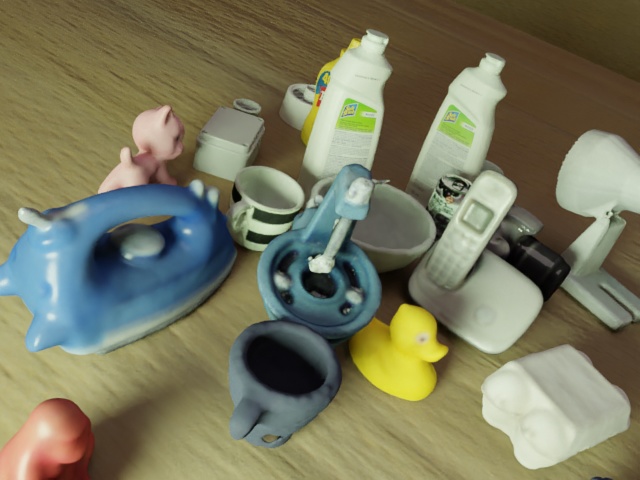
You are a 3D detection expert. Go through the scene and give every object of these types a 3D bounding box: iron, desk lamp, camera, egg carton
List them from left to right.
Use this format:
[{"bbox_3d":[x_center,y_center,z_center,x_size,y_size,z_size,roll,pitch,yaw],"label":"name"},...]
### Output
[{"bbox_3d":[-0.168,0.000,0.548,0.118,0.141,0.259,38,39,25],"label":"iron"},{"bbox_3d":[0.260,0.019,0.771,0.136,0.101,0.143,39,39,25],"label":"camera"},{"bbox_3d":[0.240,0.167,0.585,0.151,0.069,0.107,-7,42,-33],"label":"egg carton"},{"bbox_3d":[0.415,-0.023,0.805,0.118,0.213,0.202,-10,44,-36],"label":"desk lamp"}]

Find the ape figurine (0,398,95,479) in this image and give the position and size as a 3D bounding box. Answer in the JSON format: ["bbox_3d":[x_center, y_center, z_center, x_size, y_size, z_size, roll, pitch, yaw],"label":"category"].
[{"bbox_3d":[-0.179,0.145,0.388,0.076,0.092,0.078,20,34,1],"label":"ape figurine"}]

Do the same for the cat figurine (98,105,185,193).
[{"bbox_3d":[-0.210,-0.112,0.703,0.067,0.118,0.128,23,34,5],"label":"cat figurine"}]

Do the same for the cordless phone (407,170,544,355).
[{"bbox_3d":[0.196,0.025,0.656,0.147,0.185,0.094,36,38,22],"label":"cordless phone"}]

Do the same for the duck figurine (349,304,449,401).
[{"bbox_3d":[0.083,0.101,0.583,0.104,0.086,0.078,36,38,22],"label":"duck figurine"}]

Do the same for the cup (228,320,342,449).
[{"bbox_3d":[-0.042,0.135,0.467,0.091,0.095,0.118,28,35,12],"label":"cup"}]

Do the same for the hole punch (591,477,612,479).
[{"bbox_3d":[0.271,0.247,0.471,0.108,0.091,0.101,24,35,6],"label":"hole punch"}]

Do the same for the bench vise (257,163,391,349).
[{"bbox_3d":[-0.006,0.002,0.557,0.122,0.220,0.207,1,38,-24],"label":"bench vise"}]

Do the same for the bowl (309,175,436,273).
[{"bbox_3d":[0.059,-0.010,0.734,0.167,0.075,0.167,13,35,-9],"label":"bowl"}]
